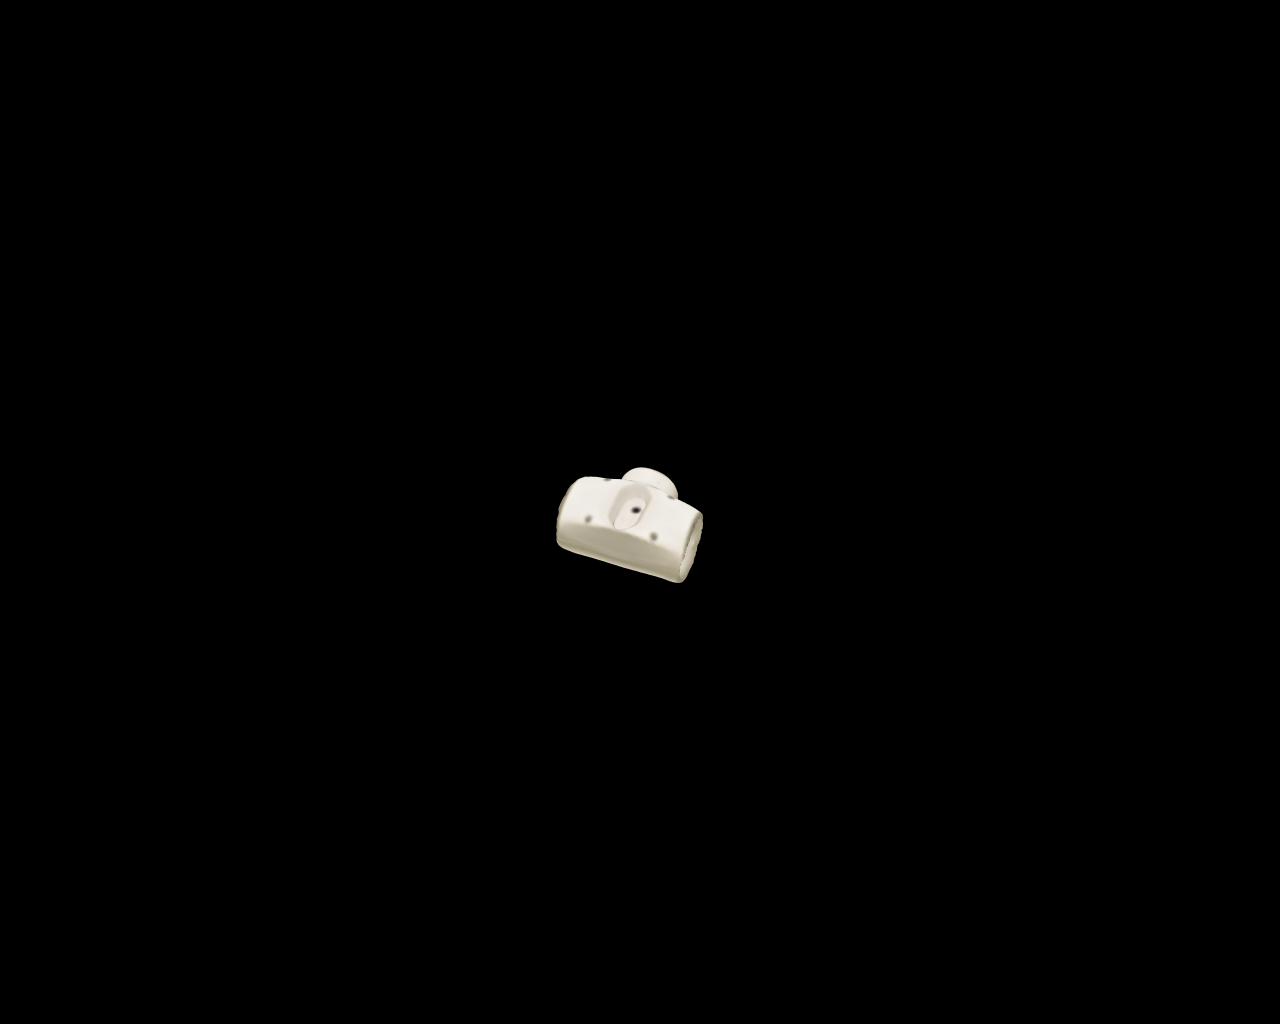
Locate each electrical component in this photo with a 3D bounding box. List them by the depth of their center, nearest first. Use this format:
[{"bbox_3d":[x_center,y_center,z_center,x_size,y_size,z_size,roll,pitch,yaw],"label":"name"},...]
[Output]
[{"bbox_3d":[0.001,-0.003,0.650,0.077,0.079,0.043,17,-39,14],"label":"electrical component"}]
